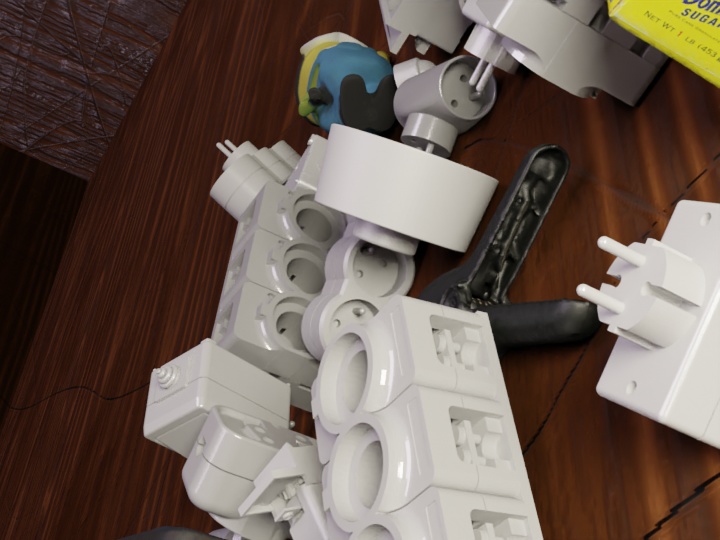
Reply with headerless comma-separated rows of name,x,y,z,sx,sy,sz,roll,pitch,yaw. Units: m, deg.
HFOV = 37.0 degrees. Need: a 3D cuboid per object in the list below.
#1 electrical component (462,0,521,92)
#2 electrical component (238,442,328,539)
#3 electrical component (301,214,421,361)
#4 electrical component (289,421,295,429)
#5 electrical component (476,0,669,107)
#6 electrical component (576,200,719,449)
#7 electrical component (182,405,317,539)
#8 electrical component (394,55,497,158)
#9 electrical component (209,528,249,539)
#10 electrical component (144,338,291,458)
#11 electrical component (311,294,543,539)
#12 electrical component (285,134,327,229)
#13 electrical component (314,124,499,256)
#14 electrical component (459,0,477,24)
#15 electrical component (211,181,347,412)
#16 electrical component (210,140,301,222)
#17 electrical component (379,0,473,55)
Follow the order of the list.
electrical component,0.092,-0.151,0.690,0.076,0.047,0.065,-62,18,15
electrical component,-0.022,0.134,0.617,0.042,0.081,0.063,-53,51,35
electrical component,0.000,0.000,0.745,0.074,0.052,0.138,-5,62,68
electrical component,-0.073,0.138,0.788,0.079,0.043,0.077,-41,30,32
electrical component,0.110,-0.126,0.550,0.055,0.089,0.050,-57,21,23
electrical component,0.114,0.013,0.397,0.083,0.076,0.047,-66,19,-1
electrical component,-0.061,0.133,0.681,0.059,0.095,0.054,-64,21,5
electrical component,0.052,-0.104,0.745,0.077,0.043,0.079,-3,65,68
electrical component,-0.079,0.196,0.735,0.081,0.043,0.043,-32,39,58
electrical component,-0.101,0.096,0.732,0.062,0.096,0.061,-29,43,32
electrical component,0.025,0.098,0.504,0.089,0.062,0.150,-49,38,40
electrical component,-0.036,-0.052,0.891,0.096,0.061,0.061,-53,16,46
electrical component,0.024,-0.043,0.659,0.108,0.108,0.060,-149,77,-71
electrical component,0.092,-0.206,0.758,0.045,0.045,0.055,-48,26,41
electrical component,-0.051,0.015,0.803,0.061,0.089,0.150,-46,27,45
electrical component,-0.104,-0.096,1.015,0.052,0.074,0.138,-49,-4,23
electrical component,0.053,-0.222,0.853,0.078,0.063,0.121,-55,22,27
